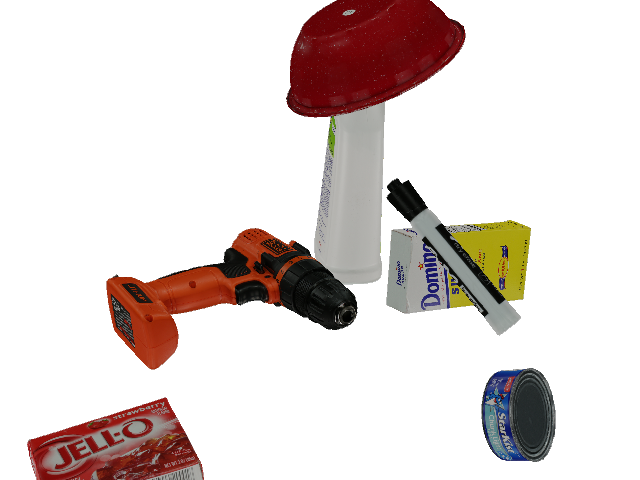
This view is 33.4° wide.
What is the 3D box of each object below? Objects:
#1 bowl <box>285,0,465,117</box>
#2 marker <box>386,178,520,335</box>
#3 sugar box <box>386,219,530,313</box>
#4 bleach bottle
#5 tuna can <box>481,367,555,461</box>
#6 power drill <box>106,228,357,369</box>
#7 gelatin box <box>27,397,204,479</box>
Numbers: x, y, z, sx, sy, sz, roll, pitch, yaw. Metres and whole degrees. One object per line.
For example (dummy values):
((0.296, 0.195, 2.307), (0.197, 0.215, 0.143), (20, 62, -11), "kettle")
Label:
((0.036, -0.168, 0.890), (0.162, 0.055, 0.162), (-20, 28, 11), "bowl")
((0.084, 0.009, 0.690), (0.020, 0.121, 0.020), (-37, -9, -7), "marker")
((0.163, 0.030, 1.247), (0.175, 0.093, 0.048), (-6, 16, -32), "sugar box")
((0.035, -0.087, 1.093), (0.068, 0.251, 0.102), (-1, 28, -9), "bleach bottle")
((0.184, 0.162, 0.994), (0.034, 0.086, 0.085), (-9, -5, 38), "tuna can")
((-0.082, 0.054, 0.952), (0.187, 0.057, 0.185), (-16, 25, -27), "power drill")
((-0.120, 0.132, 0.624), (0.089, 0.030, 0.073), (-15, 27, -18), "gelatin box")
